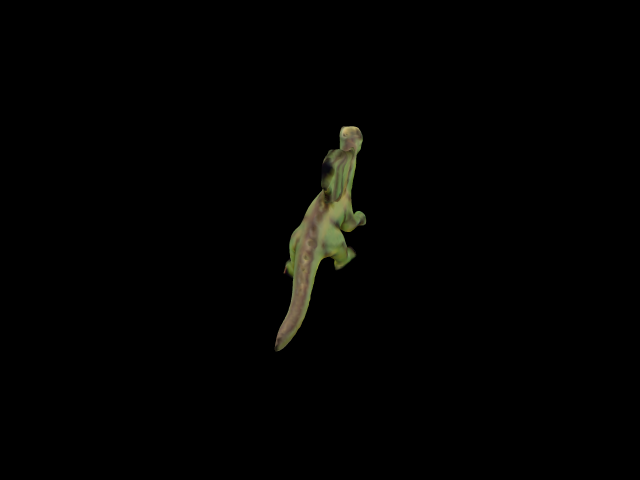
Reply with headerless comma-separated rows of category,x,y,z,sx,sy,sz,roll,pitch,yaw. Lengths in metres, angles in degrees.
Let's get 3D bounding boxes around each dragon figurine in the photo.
dragon figurine,0.003,-0.043,0.850,0.122,0.420,0.237,11,-42,10
